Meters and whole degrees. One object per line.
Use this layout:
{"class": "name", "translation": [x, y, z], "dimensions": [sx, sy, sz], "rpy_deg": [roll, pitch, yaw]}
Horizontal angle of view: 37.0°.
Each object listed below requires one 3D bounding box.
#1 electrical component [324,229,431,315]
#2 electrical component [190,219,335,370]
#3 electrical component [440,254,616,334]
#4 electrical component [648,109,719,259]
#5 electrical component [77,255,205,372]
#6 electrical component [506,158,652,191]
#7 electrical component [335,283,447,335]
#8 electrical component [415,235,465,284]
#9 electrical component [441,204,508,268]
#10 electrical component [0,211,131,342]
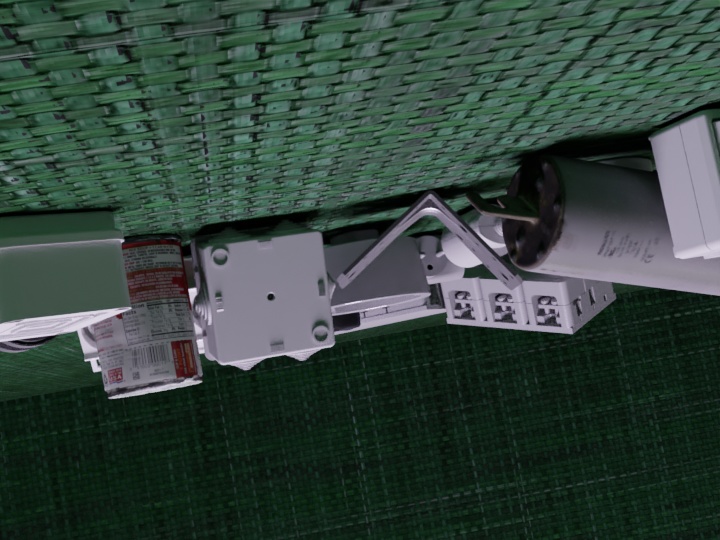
{"class": "electrical component", "translation": [0.000, 0.000, 0.881], "dimensions": [0.108, 0.060, 0.108], "rpy_deg": [-10, 174, -1]}
{"class": "electrical component", "translation": [-0.067, 0.017, 0.754], "dimensions": [0.100, 0.099, 0.048], "rpy_deg": [-8, -174, -16]}
{"class": "electrical component", "translation": [0.167, 0.013, 1.085], "dimensions": [0.150, 0.061, 0.089], "rpy_deg": [3, -157, 42]}
{"class": "electrical component", "translation": [0.225, -0.048, 0.647], "dimensions": [0.062, 0.096, 0.061], "rpy_deg": [-8, 173, -23]}
{"class": "electrical component", "translation": [-0.151, 0.026, 0.822], "dimensions": [0.121, 0.078, 0.063], "rpy_deg": [-10, -157, -2]}
{"class": "electrical component", "translation": [0.167, -0.040, 0.794], "dimensions": [0.108, 0.060, 0.108], "rpy_deg": [-10, 174, -1]}
{"class": "electrical component", "translation": [0.005, 0.030, 1.172], "dimensions": [0.186, 0.060, 0.105], "rpy_deg": [-13, 173, 26]}
{"class": "electrical component", "translation": [0.056, -0.009, 0.971], "dimensions": [0.077, 0.043, 0.079], "rpy_deg": [-9, 174, -12]}
{"class": "electrical component", "translation": [0.101, -0.030, 0.856], "dimensions": [0.043, 0.043, 0.081], "rpy_deg": [-8, 174, -21]}
{"class": "electrical component", "translation": [-0.192, 0.006, 0.633], "dimensions": [0.078, 0.057, 0.113], "rpy_deg": [-6, 173, -36]}
